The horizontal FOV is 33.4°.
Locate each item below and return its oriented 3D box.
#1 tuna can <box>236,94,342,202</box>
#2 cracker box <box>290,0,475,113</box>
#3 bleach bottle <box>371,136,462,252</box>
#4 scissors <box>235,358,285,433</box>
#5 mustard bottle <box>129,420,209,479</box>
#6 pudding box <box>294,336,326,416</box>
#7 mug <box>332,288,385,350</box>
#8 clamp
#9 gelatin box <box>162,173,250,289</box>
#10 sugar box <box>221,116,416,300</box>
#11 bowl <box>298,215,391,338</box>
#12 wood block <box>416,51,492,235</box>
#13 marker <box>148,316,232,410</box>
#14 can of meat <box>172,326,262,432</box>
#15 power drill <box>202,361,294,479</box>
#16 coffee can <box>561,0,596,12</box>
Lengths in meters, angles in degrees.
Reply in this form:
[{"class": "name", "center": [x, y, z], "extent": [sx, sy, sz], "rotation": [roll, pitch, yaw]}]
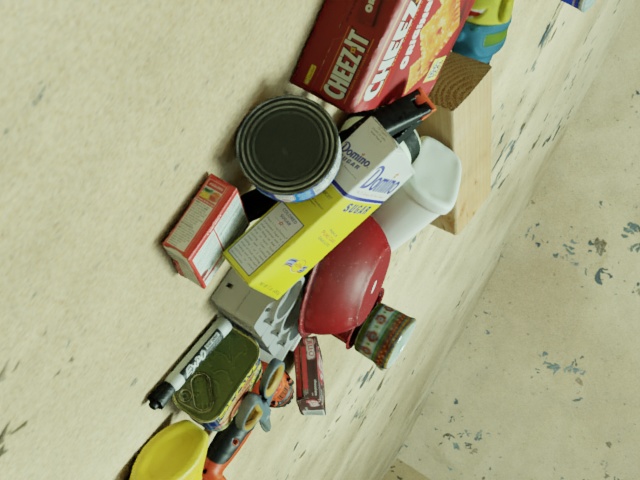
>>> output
[{"class": "tuna can", "center": [-0.025, -0.075, 0.887], "extent": [0.086, 0.086, 0.033], "rotation": [-58, 168, -6]}, {"class": "cracker box", "center": [0.074, -0.209, 0.984], "extent": [0.213, 0.072, 0.164], "rotation": [-26, 144, -64]}, {"class": "bleach bottle", "center": [0.064, -0.013, 1.253], "extent": [0.251, 0.068, 0.102], "rotation": [-45, -163, 43]}, {"class": "scissors", "center": [-0.058, 0.182, 1.227], "extent": [0.096, 0.016, 0.201], "rotation": [-61, 168, -3]}, {"class": "mustard bottle", "center": [-0.169, 0.281, 1.176], "extent": [0.096, 0.058, 0.192], "rotation": [-47, 162, -36]}, {"class": "pudding box", "center": [-0.014, 0.190, 1.478], "extent": [0.113, 0.039, 0.090], "rotation": [85, 2, -70]}, {"class": "mug", "center": [0.023, 0.083, 1.380], "extent": [0.093, 0.081, 0.117], "rotation": [-61, 166, 8]}, {"class": "clamp", "center": [0.015, -0.071, 1.006], "extent": [0.210, 0.036, 0.164], "rotation": [-38, 169, 16]}, {"class": "gelatin box", "center": [-0.095, -0.006, 0.903], "extent": [0.073, 0.030, 0.089], "rotation": [-57, 167, -14]}, {"class": "sugar box", "center": [0.003, -0.025, 0.943], "extent": [0.176, 0.048, 0.093], "rotation": [-40, 163, 4]}, {"class": "bowl", "center": [0.034, 0.040, 1.146], "extent": [0.162, 0.055, 0.162], "rotation": [22, 90, -77]}, {"class": "wood block", "center": [0.148, -0.118, 1.281], "extent": [0.090, 0.091, 0.206], "rotation": [-49, 148, -29]}, {"class": "marker", "center": [-0.130, 0.123, 1.067], "extent": [0.121, 0.020, 0.020], "rotation": [-49, 163, -33]}, {"class": "can of meat", "center": [-0.105, 0.150, 1.133], "extent": [0.102, 0.057, 0.084], "rotation": [-56, 168, -15]}, {"class": "power drill", "center": [-0.099, 0.240, 1.344], "extent": [0.187, 0.057, 0.184], "rotation": [-59, 165, -10]}, {"class": "coffee can", "center": [0.270, -0.342, 1.241], "extent": [0.102, 0.140, 0.103], "rotation": [-53, 165, -22]}]
